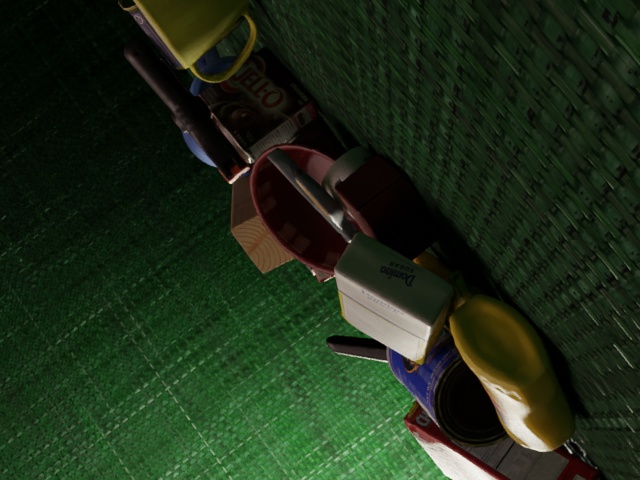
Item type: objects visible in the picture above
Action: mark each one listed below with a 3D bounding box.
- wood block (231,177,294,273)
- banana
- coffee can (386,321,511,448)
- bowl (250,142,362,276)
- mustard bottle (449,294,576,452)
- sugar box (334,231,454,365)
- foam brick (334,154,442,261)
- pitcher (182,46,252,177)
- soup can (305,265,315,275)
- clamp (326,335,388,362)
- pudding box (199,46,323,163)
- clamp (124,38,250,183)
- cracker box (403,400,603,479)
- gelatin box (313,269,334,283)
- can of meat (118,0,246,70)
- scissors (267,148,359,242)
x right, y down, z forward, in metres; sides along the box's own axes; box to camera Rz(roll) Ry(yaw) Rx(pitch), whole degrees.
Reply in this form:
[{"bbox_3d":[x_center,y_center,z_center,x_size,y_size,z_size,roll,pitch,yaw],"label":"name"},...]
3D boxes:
[{"bbox_3d":[-0.067,-0.062,1.523,0.090,0.091,0.206,55,-162,-32],"label":"wood block"},{"bbox_3d":[0.122,0.046,0.964,0.198,0.037,0.069,-150,38,-82],"label":"banana"},{"bbox_3d":[0.135,0.127,1.045,0.102,0.103,0.140,54,177,-20],"label":"coffee can"},{"bbox_3d":[0.009,-0.042,1.085,0.162,0.055,0.162,23,137,23],"label":"bowl"},{"bbox_3d":[0.170,0.126,0.894,0.096,0.058,0.191,46,174,40],"label":"mustard bottle"},{"bbox_3d":[0.063,0.054,0.924,0.093,0.048,0.176,30,165,10],"label":"sugar box"},{"bbox_3d":[0.060,-0.024,0.921,0.078,0.053,0.051,55,176,-34],"label":"foam brick"},{"bbox_3d":[-0.122,-0.179,1.402,0.149,0.145,0.243,26,176,-6],"label":"pitcher"},{"bbox_3d":[0.012,-0.010,1.405,0.068,0.102,0.068,53,178,3],"label":"soup can"},{"bbox_3d":[0.117,0.130,1.237,0.210,0.165,0.036,45,-150,1],"label":"clamp"},{"bbox_3d":[-0.063,-0.142,1.127,0.114,0.090,0.039,51,178,36],"label":"pudding box"},{"bbox_3d":[-0.137,-0.134,1.084,0.171,0.039,0.120,49,-172,11],"label":"clamp"},{"bbox_3d":[0.209,0.253,1.150,0.214,0.072,0.164,28,162,38],"label":"cracker box"},{"bbox_3d":[-0.009,0.001,1.289,0.073,0.030,0.089,-108,-7,-81],"label":"gelatin box"},{"bbox_3d":[-0.131,-0.230,1.050,0.084,0.102,0.057,52,179,-33],"label":"can of meat"},{"bbox_3d":[0.027,-0.009,0.984,0.201,0.016,0.096,45,178,-21],"label":"scissors"}]
